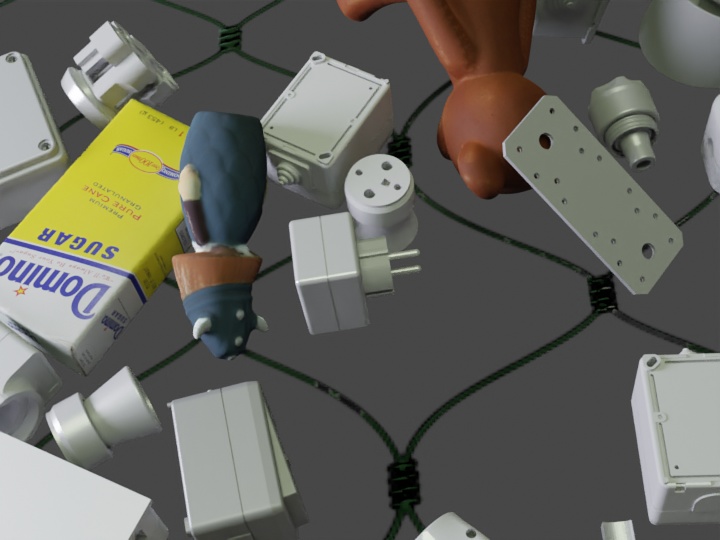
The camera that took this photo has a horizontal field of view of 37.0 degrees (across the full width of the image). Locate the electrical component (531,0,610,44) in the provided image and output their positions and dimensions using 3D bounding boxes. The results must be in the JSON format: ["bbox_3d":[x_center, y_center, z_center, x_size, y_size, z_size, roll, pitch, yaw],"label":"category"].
[{"bbox_3d":[0.149,-0.225,0.773,0.048,0.099,0.099,1,58,-8],"label":"electrical component"}]

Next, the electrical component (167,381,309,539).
[{"bbox_3d":[-0.069,0.108,0.613,0.061,0.061,0.096,-14,58,-2],"label":"electrical component"}]

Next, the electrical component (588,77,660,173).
[{"bbox_3d":[0.180,-0.095,0.721,0.043,0.043,0.062,-12,60,-1],"label":"electrical component"}]

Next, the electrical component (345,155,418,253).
[{"bbox_3d":[0.014,-0.042,0.700,0.045,0.055,0.045,-3,58,5],"label":"electrical component"}]

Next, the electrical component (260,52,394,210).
[{"bbox_3d":[-0.026,-0.087,0.729,0.062,0.061,0.096,25,65,20],"label":"electrical component"}]

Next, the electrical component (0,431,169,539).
[{"bbox_3d":[-0.196,0.195,0.575,0.105,0.060,0.186,19,63,17],"label":"electrical component"}]

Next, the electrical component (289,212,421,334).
[{"bbox_3d":[0.000,0.000,0.669,0.077,0.065,0.047,-9,58,1],"label":"electrical component"}]

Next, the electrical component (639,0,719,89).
[{"bbox_3d":[0.257,-0.182,0.768,0.099,0.064,0.099,4,51,-5],"label":"electrical component"}]

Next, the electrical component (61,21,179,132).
[{"bbox_3d":[-0.175,-0.135,0.771,0.057,0.078,0.058,-40,63,7],"label":"electrical component"}]

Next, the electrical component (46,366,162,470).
[{"bbox_3d":[-0.153,0.090,0.644,0.055,0.045,0.045,-28,60,-10],"label":"electrical component"}]

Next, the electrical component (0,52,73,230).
[{"bbox_3d":[-0.266,-0.085,0.757,0.109,0.056,0.108,-24,59,-8],"label":"electrical component"}]

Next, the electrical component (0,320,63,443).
[{"bbox_3d":[-0.232,0.082,0.654,0.056,0.050,0.089,32,66,23],"label":"electrical component"}]

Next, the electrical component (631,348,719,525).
[{"bbox_3d":[0.188,0.090,0.600,0.062,0.061,0.096,-2,53,5],"label":"electrical component"}]

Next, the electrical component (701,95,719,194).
[{"bbox_3d":[0.277,-0.088,0.696,0.095,0.059,0.053,-6,58,3],"label":"electrical component"}]

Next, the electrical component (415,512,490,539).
[{"bbox_3d":[0.049,0.181,0.565,0.079,0.044,0.077,-40,62,-17],"label":"electrical component"}]
